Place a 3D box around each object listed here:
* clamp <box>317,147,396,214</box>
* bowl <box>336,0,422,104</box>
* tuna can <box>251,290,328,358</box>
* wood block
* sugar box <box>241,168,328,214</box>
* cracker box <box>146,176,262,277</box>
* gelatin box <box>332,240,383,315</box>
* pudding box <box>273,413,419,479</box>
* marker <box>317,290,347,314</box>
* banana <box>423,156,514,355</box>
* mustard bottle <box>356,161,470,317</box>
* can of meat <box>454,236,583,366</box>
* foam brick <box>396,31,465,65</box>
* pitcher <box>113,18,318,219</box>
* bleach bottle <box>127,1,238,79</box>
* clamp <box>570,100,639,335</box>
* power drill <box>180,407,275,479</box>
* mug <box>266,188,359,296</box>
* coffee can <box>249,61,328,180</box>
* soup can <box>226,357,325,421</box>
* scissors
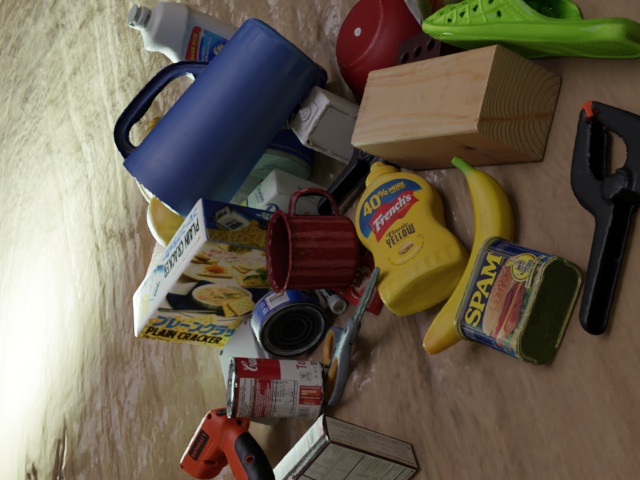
[{"bbox_3d":[0.067,-0.088,1.230,0.120,0.039,0.171,32,100,44],"label":"clamp"},{"bbox_3d":[0.068,-0.245,1.300,0.162,0.055,0.162,-35,45,44],"label":"bowl"},{"bbox_3d":[-0.035,0.095,1.236,0.086,0.086,0.034,-56,35,22],"label":"tuna can"},{"bbox_3d":[0.134,-0.130,1.098,0.206,0.090,0.090,2,74,57],"label":"wood block"},{"bbox_3d":[-0.067,-0.010,1.337,0.176,0.093,0.048,-42,41,38],"label":"sugar box"},{"bbox_3d":[-0.159,-0.024,1.509,0.164,0.072,0.213,4,77,58],"label":"cracker box"},{"bbox_3d":[0.047,0.034,1.196,0.089,0.030,0.073,35,103,58],"label":"gelatin box"},{"bbox_3d":[0.026,0.224,1.043,0.090,0.113,0.039,-52,33,25],"label":"pudding box"},{"bbox_3d":[0.000,0.051,1.270,0.020,0.020,0.121,-61,32,14],"label":"marker"},{"bbox_3d":[0.148,0.018,1.024,0.070,0.037,0.198,5,74,19],"label":"banana"},{"bbox_3d":[0.087,-0.016,1.124,0.096,0.058,0.192,-35,44,16],"label":"mustard bottle"},{"bbox_3d":[0.178,0.055,0.959,0.084,0.057,0.102,20,91,56],"label":"can of meat"},{"bbox_3d":[0.127,-0.200,1.186,0.078,0.051,0.053,-19,57,52],"label":"foam brick"},{"bbox_3d":[-0.123,-0.148,1.279,0.243,0.149,0.145,-52,37,3],"label":"pitcher"},{"bbox_3d":[-0.147,-0.247,1.444,0.103,0.250,0.068,-57,33,19],"label":"bleach bottle"},{"bbox_3d":[0.267,-0.043,0.895,0.165,0.036,0.210,-37,44,41],"label":"clamp"},{"bbox_3d":[-0.084,0.294,1.192,0.188,0.057,0.185,48,119,36],"label":"power drill"},{"bbox_3d":[-0.008,0.001,1.165,0.093,0.081,0.117,-171,81,-71],"label":"mug"},{"bbox_3d":[-0.051,-0.157,1.387,0.103,0.102,0.140,-14,61,54],"label":"coffee can"},{"bbox_3d":[-0.050,0.166,1.185,0.068,0.102,0.068,-176,90,-80],"label":"soup can"},{"bbox_3d":[0.030,0.089,1.149,0.096,0.016,0.202,-105,26,-58],"label":"scissors"}]
